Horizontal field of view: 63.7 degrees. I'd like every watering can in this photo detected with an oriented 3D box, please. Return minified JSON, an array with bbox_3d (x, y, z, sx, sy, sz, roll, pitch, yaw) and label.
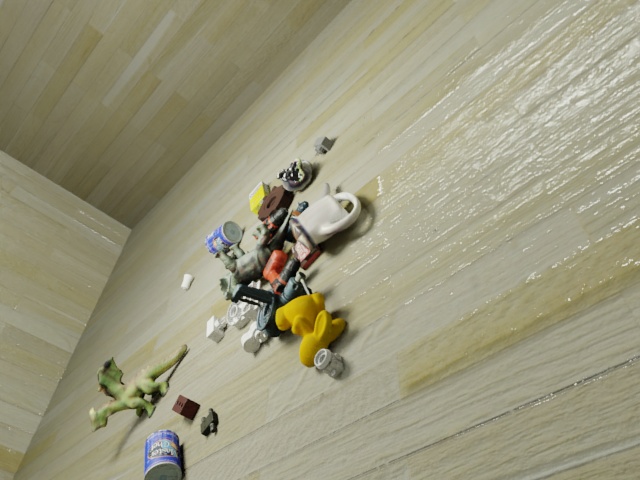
[{"bbox_3d":[0.005,-0.081,1.610,0.225,0.102,0.352,-35,24,-4],"label":"watering can"}]

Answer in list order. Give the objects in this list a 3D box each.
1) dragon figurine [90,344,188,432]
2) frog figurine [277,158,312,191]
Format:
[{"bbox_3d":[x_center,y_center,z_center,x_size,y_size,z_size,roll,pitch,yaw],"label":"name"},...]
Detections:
[{"bbox_3d":[-0.692,0.518,1.890,0.413,0.241,0.122,-60,21,-9],"label":"dragon figurine"},{"bbox_3d":[-0.084,-0.253,2.023,0.137,0.123,0.159,-59,-11,7],"label":"frog figurine"}]
